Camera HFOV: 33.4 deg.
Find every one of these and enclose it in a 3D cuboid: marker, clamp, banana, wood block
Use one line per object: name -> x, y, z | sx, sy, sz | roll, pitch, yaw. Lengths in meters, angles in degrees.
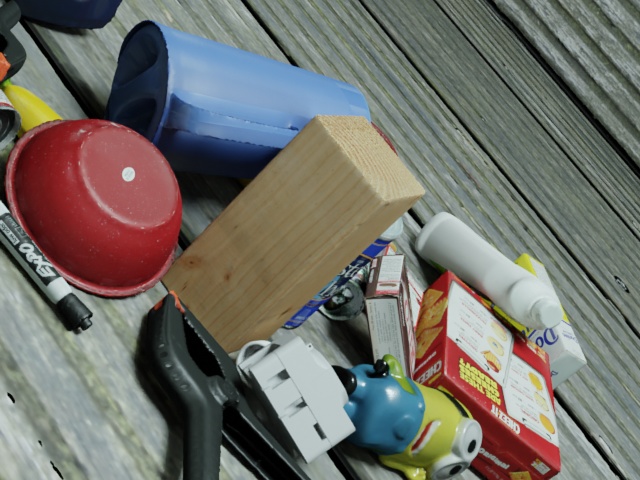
marker -> -0.210, 0.019, 0.793 | 0.121, 0.020, 0.020 | 49, 24, 6
clamp -> -0.308, -0.191, 0.924 | 0.120, 0.039, 0.171 | 19, 23, -32
banana -> -0.205, -0.074, 0.921 | 0.197, 0.037, 0.069 | 42, 25, -10
clamp -> -0.075, 0.130, 0.817 | 0.164, 0.036, 0.210 | 32, 23, -50
wood block -> -0.024, -0.003, 0.897 | 0.090, 0.206, 0.090 | 52, 25, 13

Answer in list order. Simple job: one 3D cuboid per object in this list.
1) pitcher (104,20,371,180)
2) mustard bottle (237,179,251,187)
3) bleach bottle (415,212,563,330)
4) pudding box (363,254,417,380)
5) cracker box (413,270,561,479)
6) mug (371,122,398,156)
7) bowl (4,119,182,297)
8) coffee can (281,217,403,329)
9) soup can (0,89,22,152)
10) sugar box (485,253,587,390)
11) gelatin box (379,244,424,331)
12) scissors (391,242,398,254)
pitcher -> -0.069, -0.115, 1.016 | 0.242, 0.145, 0.149 | 8, 58, -34
mustard bottle -> -0.046, -0.088, 1.168 | 0.191, 0.058, 0.096 | 1, 73, -56
bleach bottle -> 0.204, 0.043, 1.251 | 0.102, 0.068, 0.251 | 37, 2, -23
pudding box -> 0.071, 0.083, 1.055 | 0.090, 0.039, 0.113 | -75, 156, -63
cracker box -> 0.171, 0.150, 1.141 | 0.164, 0.072, 0.213 | 40, 26, -12
mug -> 0.038, -0.089, 1.280 | 0.093, 0.082, 0.117 | 25, 32, -39
bowl -> -0.166, -0.038, 0.855 | 0.161, 0.055, 0.162 | 26, 47, -33
coffee can -> -0.007, 0.001, 0.999 | 0.102, 0.140, 0.103 | 36, 26, -21
soup can -> -0.285, -0.115, 0.818 | 0.102, 0.069, 0.068 | 52, 25, 14
sugar box -> 0.256, 0.108, 1.315 | 0.048, 0.093, 0.176 | 31, 28, -28
gelatin box -> 0.078, 0.057, 1.166 | 0.073, 0.030, 0.089 | 53, 25, -15
scissors -> 0.034, 0.011, 1.202 | 0.201, 0.016, 0.096 | 10, 42, -52
